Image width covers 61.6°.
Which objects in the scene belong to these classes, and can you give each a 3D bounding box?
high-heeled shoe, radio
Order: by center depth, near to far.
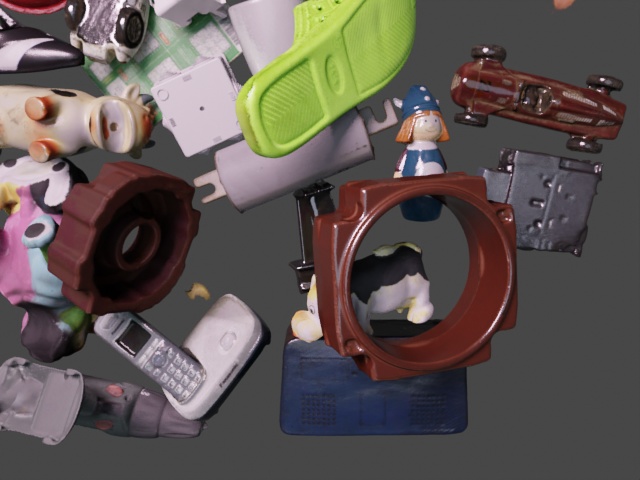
[{"bbox_3d":[-0.358,-0.258,0.568,0.249,0.086,0.145,10,119,15],"label":"high-heeled shoe"},{"bbox_3d":[0.065,0.169,0.671,0.230,0.073,0.131,-1,101,0],"label":"radio"}]

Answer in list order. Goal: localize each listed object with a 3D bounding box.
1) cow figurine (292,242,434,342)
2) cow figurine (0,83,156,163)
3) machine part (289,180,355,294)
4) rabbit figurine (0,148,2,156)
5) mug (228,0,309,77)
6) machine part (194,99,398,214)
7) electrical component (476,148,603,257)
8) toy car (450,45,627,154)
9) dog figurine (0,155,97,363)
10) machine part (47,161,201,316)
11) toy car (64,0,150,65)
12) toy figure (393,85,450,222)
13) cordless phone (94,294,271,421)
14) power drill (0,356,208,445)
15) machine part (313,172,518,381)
[{"bbox_3d":[0.045,0.060,0.624,0.167,0.068,0.098,-13,112,-15],"label":"cow figurine"},{"bbox_3d":[-0.269,-0.128,0.590,0.195,0.127,0.085,10,113,21],"label":"cow figurine"},{"bbox_3d":[-0.001,-0.002,0.651,0.084,0.039,0.138,-4,105,5],"label":"machine part"},{"bbox_3d":[-0.458,-0.122,0.615,0.159,0.121,0.170,20,120,-10],"label":"rabbit figurine"},{"bbox_3d":[-0.036,-0.212,0.592,0.109,0.081,0.107,-20,113,-20],"label":"mug"},{"bbox_3d":[-0.028,-0.096,0.612,0.243,0.079,0.079,-21,101,5],"label":"machine part"},{"bbox_3d":[0.246,-0.046,0.627,0.134,0.058,0.114,7,101,-1],"label":"electrical component"},{"bbox_3d":[0.248,-0.156,0.606,0.202,0.053,0.089,14,99,-1],"label":"toy car"},{"bbox_3d":[-0.315,0.032,0.640,0.109,0.192,0.219,-3,137,-1],"label":"dog figurine"},{"bbox_3d":[-0.210,-0.002,0.590,0.056,0.179,0.179,24,103,22],"label":"machine part"},{"bbox_3d":[-0.215,-0.290,0.577,0.074,0.056,0.201,16,96,4],"label":"toy car"},{"bbox_3d":[0.119,-0.100,0.620,0.064,0.058,0.154,-13,106,-41],"label":"toy figure"},{"bbox_3d":[-0.166,0.111,0.654,0.184,0.089,0.146,37,87,1],"label":"cordless phone"},{"bbox_3d":[-0.263,0.190,0.626,0.232,0.207,0.086,10,78,8],"label":"power drill"},{"bbox_3d":[0.099,0.034,0.558,0.201,0.087,0.201,-6,97,-13],"label":"machine part"}]
